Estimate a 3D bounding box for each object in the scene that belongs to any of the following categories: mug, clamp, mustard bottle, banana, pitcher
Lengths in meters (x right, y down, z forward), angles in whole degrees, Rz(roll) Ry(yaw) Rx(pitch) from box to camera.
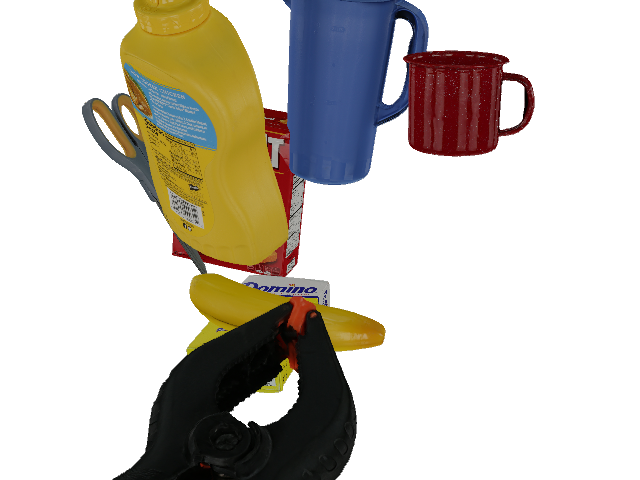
[{"bbox_3d":[0.131,-0.122,0.951,0.117,0.081,0.093,4,18,12],"label":"mug"},{"bbox_3d":[-0.027,0.091,0.387,0.120,0.039,0.171,24,49,17],"label":"clamp"},{"bbox_3d":[-0.073,-0.078,0.629,0.058,0.191,0.096,-37,49,-27],"label":"mustard bottle"},{"bbox_3d":[-0.042,0.052,0.831,0.198,0.037,0.069,17,27,42],"label":"banana"},{"bbox_3d":[0.030,-0.194,1.311,0.144,0.243,0.149,-9,29,-27],"label":"pitcher"}]

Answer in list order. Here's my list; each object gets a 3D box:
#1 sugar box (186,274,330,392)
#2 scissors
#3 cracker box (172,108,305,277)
[{"bbox_3d":[-0.057,0.087,1.060,0.093,0.048,0.176,4,25,15],"label":"sugar box"},{"bbox_3d":[-0.163,-0.065,1.061,0.016,0.201,0.096,-25,27,25],"label":"scissors"},{"bbox_3d":[-0.107,-0.068,1.409,0.164,0.214,0.072,13,26,14],"label":"cracker box"}]
